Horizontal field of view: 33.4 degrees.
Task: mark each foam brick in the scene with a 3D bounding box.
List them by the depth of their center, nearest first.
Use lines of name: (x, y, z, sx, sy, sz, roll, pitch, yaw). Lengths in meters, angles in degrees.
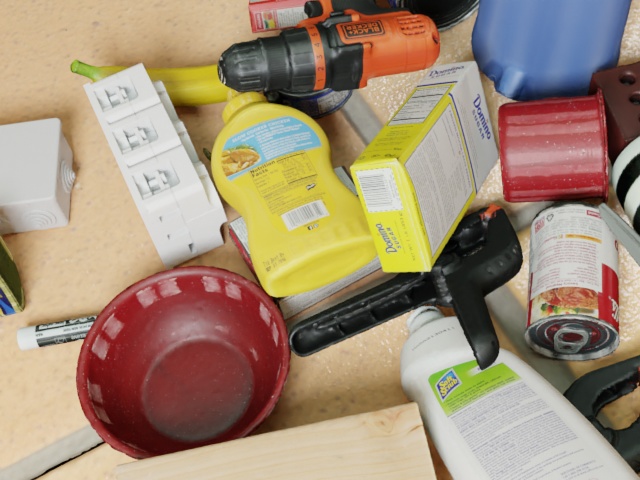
foam brick: (0.260, -0.102, 0.885, 0.053, 0.051, 0.078, -14, 57, -1)

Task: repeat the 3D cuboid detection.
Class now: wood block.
wood block: (-0.024, 0.186, 0.721, 0.206, 0.090, 0.091, -12, 57, 0)

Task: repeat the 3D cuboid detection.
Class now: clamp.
clamp: (0.181, 0.144, 0.749, 0.120, 0.039, 0.171, 25, 61, 23)
clamp: (0.098, 0.033, 0.784, 0.165, 0.036, 0.209, 5, 31, 42)

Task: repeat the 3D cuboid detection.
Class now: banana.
banana: (-0.120, -0.141, 0.955, 0.198, 0.069, 0.037, 0, 86, 14)

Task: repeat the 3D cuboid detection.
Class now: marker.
marker: (-0.183, 0.070, 0.860, 0.121, 0.020, 0.020, -10, 57, 2)

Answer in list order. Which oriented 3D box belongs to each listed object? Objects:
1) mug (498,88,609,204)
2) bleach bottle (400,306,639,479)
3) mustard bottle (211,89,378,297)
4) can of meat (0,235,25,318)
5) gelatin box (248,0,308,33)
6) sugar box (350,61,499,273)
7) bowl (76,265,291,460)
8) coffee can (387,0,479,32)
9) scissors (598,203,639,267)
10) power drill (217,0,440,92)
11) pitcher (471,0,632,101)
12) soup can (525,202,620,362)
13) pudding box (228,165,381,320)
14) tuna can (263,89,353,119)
mug: (0.187, -0.080, 0.865, 0.081, 0.093, 0.117, -3, 42, 12)
bleach bottle: (0.127, 0.123, 0.724, 0.102, 0.068, 0.251, -23, 37, -6)
mustard bottle: (-0.033, -0.051, 0.843, 0.096, 0.058, 0.192, -22, 59, -8)
can of meat: (-0.292, 0.030, 0.854, 0.084, 0.102, 0.057, -15, 57, -4)
gelatin box: (-0.027, -0.223, 0.999, 0.073, 0.030, 0.089, -6, 29, 4)
sugar box: (0.086, -0.060, 0.824, 0.048, 0.093, 0.176, -3, 30, 28)
bowl: (-0.098, 0.102, 0.806, 0.162, 0.055, 0.162, -4, 57, 6)
coffee can: (0.087, -0.276, 0.991, 0.102, 0.103, 0.140, -23, 58, -7)
scissors: (0.257, 0.068, 0.763, 0.202, 0.096, 0.016, 40, 26, 28)
power drill: (-0.009, -0.202, 0.904, 0.184, 0.057, 0.188, -9, 56, -12)
pitcher: (0.203, -0.239, 0.866, 0.145, 0.243, 0.149, -11, 62, -4)
soup can: (0.190, 0.031, 0.802, 0.068, 0.068, 0.102, 3, 57, 10)
pudding box: (-0.006, 0.001, 0.867, 0.113, 0.039, 0.090, -29, 59, -8)
tuna can: (-0.012, -0.152, 0.968, 0.086, 0.034, 0.086, -4, 57, 6)
